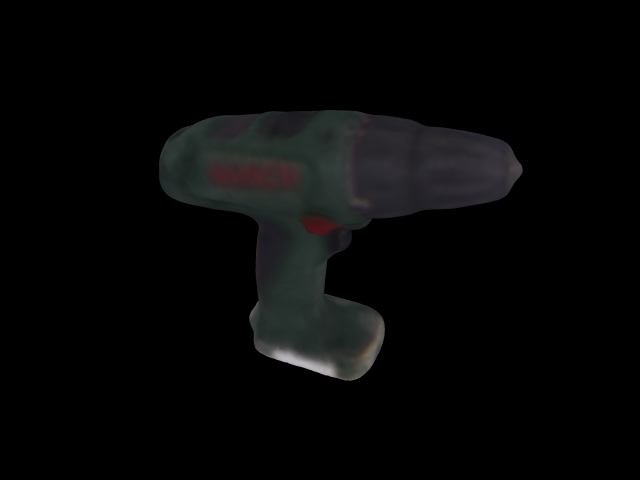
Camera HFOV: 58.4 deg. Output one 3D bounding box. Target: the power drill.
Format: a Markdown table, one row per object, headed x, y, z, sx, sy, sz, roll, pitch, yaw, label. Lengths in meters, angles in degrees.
| x | y | z | sx | sy | sz | roll | pitch | yaw | label |
| --- | --- | --- | --- | --- | --- | --- | --- | --- | --- |
| 0.004 | 0.001 | 0.400 | 0.229 | 0.208 | 0.076 | 14 | 43 | 15 | power drill |
